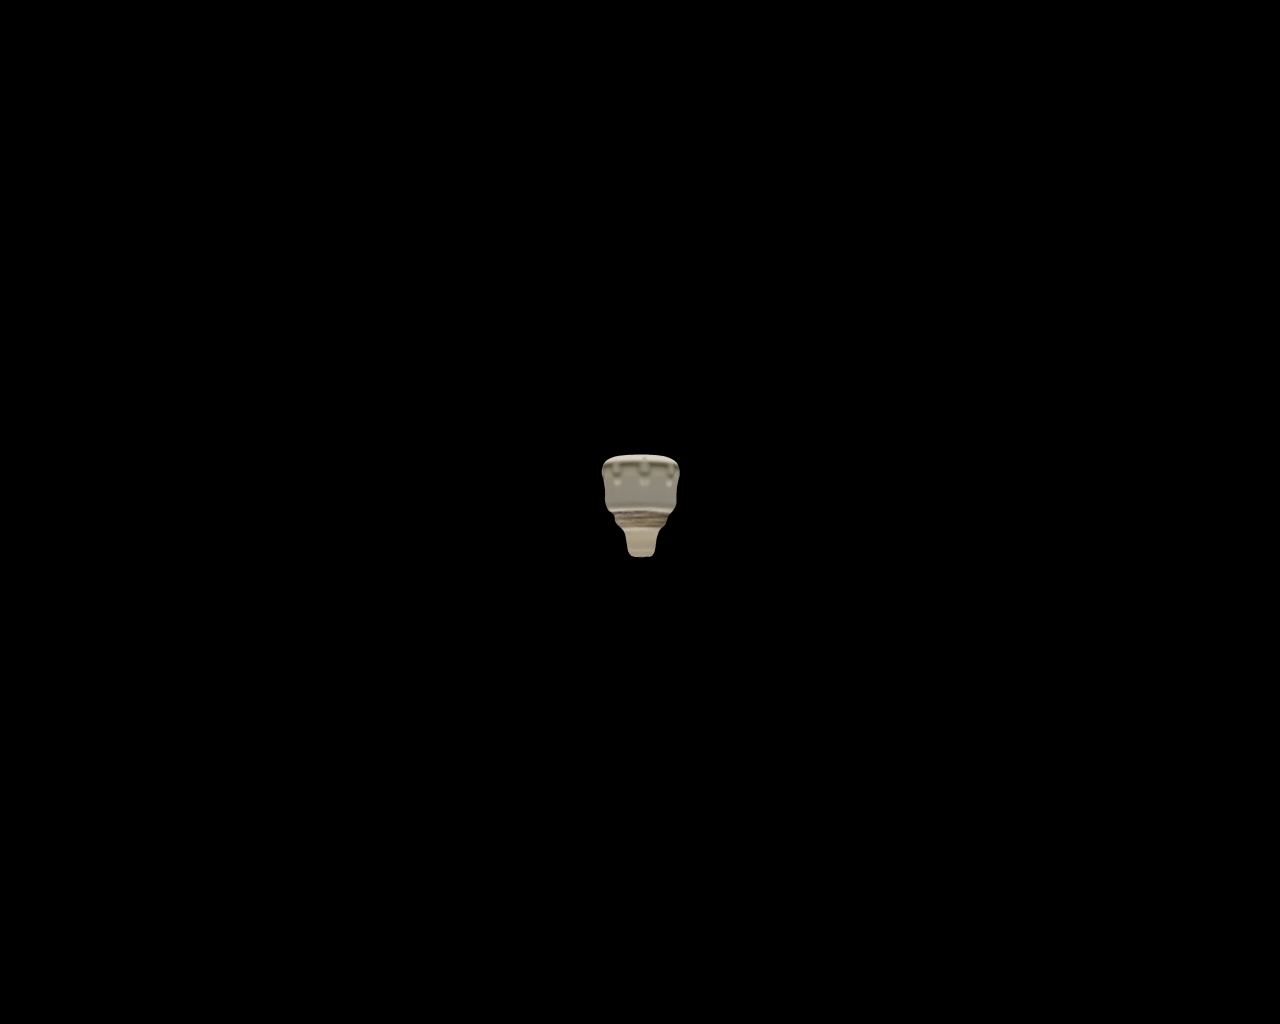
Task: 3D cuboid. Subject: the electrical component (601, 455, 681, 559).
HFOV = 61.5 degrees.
[{"bbox_3d":[0.001,-0.003,0.650,0.048,0.062,0.048,0,-4,0],"label":"electrical component"}]
